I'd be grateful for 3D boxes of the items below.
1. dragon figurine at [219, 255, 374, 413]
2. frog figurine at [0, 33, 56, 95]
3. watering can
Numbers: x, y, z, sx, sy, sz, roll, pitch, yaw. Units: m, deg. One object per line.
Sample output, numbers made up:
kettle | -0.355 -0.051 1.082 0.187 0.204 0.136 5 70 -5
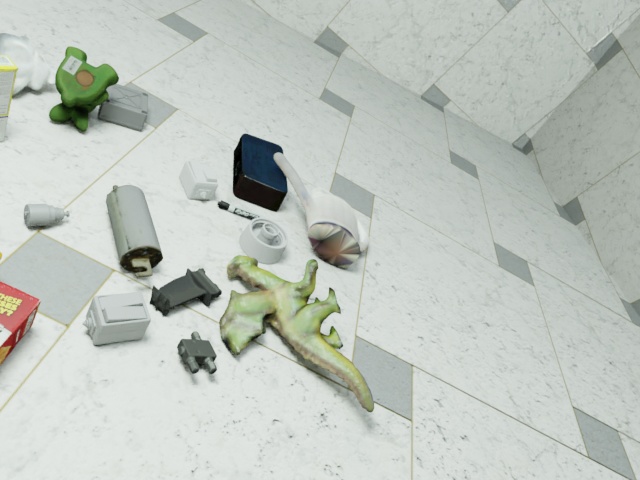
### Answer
dragon figurine | -0.075 0.169 1.002 0.244 0.119 0.419 -8 47 -24
frog figurine | -0.674 -0.387 1.160 0.158 0.122 0.139 21 67 -36
watering can | 0.004 -0.066 1.313 0.344 0.102 0.230 38 28 -24
